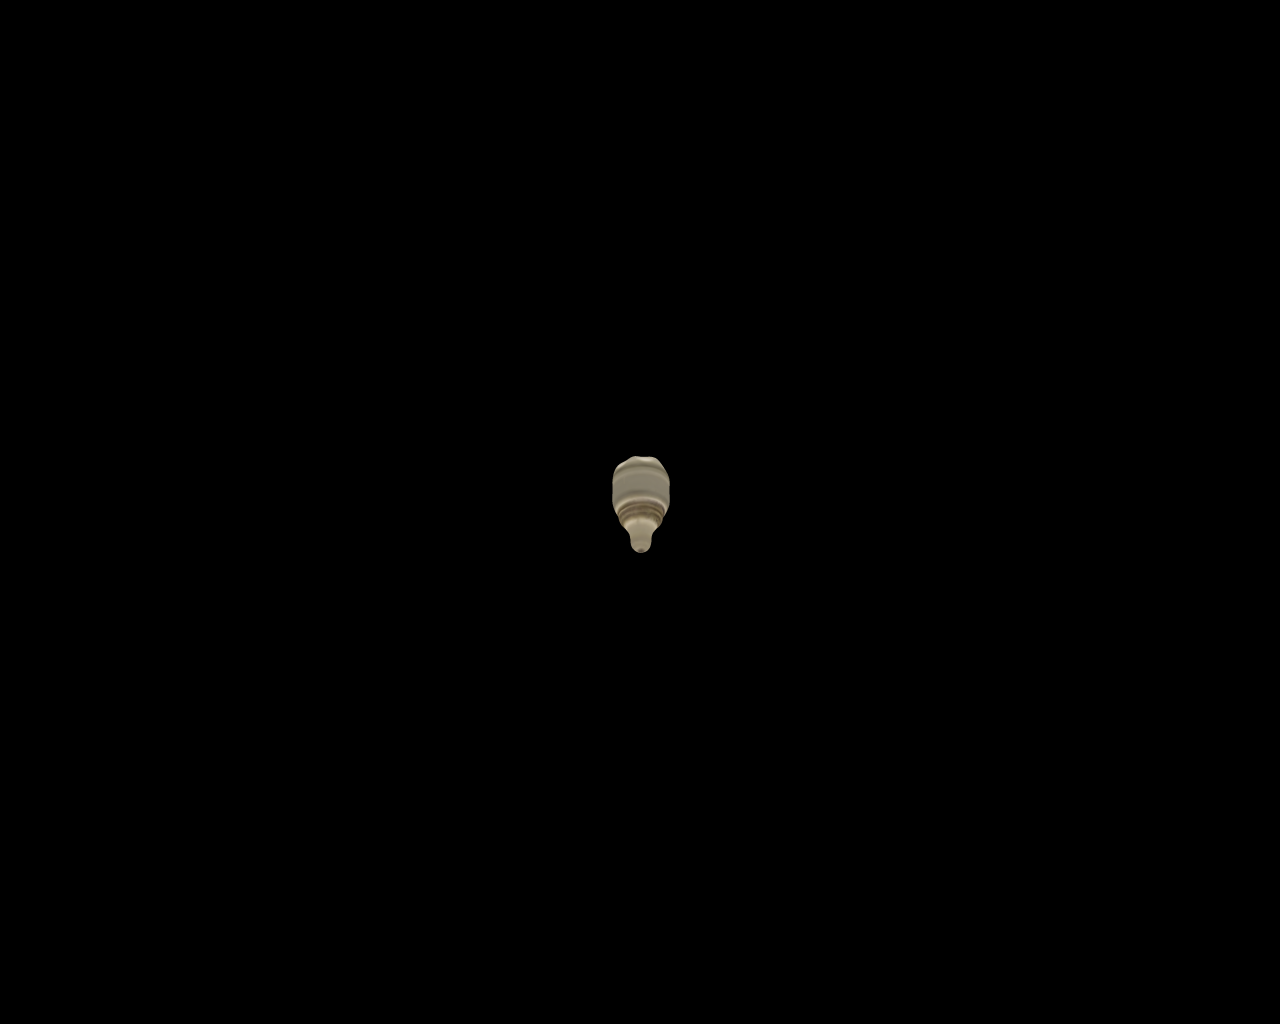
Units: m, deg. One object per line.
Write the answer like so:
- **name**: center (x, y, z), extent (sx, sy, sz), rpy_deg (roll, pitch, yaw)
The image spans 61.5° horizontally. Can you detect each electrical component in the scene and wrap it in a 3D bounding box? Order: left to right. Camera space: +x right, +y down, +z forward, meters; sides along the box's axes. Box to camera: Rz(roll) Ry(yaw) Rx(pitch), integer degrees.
- **electrical component**: center (0.001, -0.003, 0.650), extent (0.035, 0.061, 0.035), rpy_deg (0, -32, 0)
